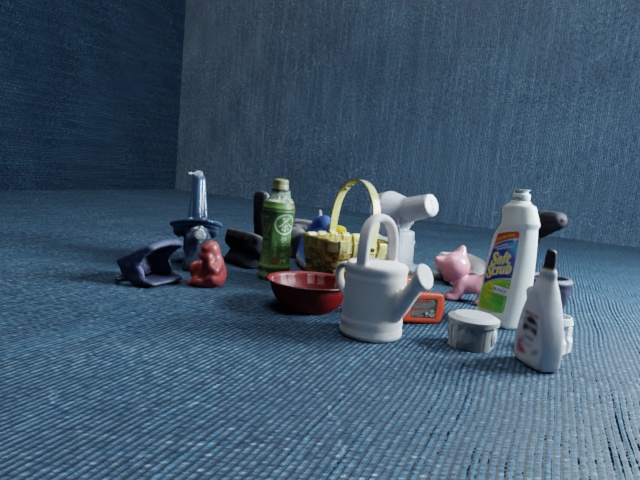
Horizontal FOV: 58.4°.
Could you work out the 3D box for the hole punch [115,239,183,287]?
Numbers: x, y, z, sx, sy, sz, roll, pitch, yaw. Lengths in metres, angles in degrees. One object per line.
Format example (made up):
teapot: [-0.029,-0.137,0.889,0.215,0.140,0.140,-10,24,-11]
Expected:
hole punch: [-0.334,0.038,1.120,0.100,0.091,0.109,8,8,22]

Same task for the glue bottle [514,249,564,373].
glue bottle: [0.322,0.098,0.829,0.037,0.173,0.078,3,8,-17]

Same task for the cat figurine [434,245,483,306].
cat figurine: [0.310,0.072,1.228,0.127,0.118,0.067,9,8,25]

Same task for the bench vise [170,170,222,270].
bench vise: [-0.270,-0.047,1.320,0.122,0.220,0.206,0,9,-34]

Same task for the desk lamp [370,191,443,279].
desk lamp: [0.226,-0.019,1.488,0.118,0.213,0.202,-2,10,-42]

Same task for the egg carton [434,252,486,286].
egg carton: [0.352,0.073,1.434,0.107,0.069,0.150,4,8,-8]

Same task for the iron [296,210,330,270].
iron: [0.013,0.005,1.428,0.119,0.141,0.258,4,8,-11]

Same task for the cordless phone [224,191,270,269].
cordless phone: [-0.165,-0.030,1.399,0.147,0.185,0.094,12,10,41]

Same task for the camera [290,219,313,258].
camera: [-0.032,-0.004,1.618,0.136,0.101,0.143,8,8,18]

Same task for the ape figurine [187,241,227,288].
ape figurine: [-0.220,0.047,1.136,0.076,0.092,0.077,1,9,-31]

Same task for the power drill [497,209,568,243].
power drill: [0.487,0.028,1.338,0.076,0.208,0.229,3,8,-14]

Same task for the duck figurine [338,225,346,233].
duck figurine: [0.059,0.001,1.706,0.104,0.086,0.078,10,9,30]

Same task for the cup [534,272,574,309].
cup: [0.428,0.113,1.093,0.091,0.095,0.118,8,8,19]

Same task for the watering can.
watering can: [0.096,0.056,0.902,0.172,0.194,0.101,8,8,21]

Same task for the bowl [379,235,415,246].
bowl: [0.183,0.029,1.625,0.167,0.075,0.167,5,8,0]
